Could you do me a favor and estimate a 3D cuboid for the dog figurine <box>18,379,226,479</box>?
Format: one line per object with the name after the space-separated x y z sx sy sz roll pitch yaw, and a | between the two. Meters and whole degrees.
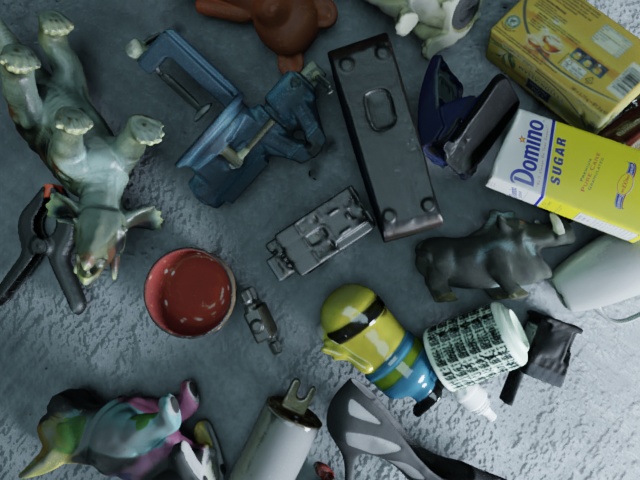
-0.248 0.265 0.666 0.219 0.108 0.191 -20 92 7 | dog figurine

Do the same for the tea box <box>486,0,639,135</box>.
0.292 -0.214 0.631 0.098 0.068 0.170 -42 72 2 | tea box

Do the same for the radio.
0.075 -0.113 0.630 0.073 0.131 0.229 -18 89 5 | radio

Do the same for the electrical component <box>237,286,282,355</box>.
-0.074 0.103 0.673 0.021 0.063 0.094 -25 90 3 | electrical component

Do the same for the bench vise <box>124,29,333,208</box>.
-0.113 -0.162 0.636 0.240 0.129 0.223 41 112 -16 | bench vise

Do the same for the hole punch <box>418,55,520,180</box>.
0.159 -0.143 0.632 0.092 0.142 0.115 35 101 24 | hole punch

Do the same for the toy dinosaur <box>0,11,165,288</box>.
-0.310 -0.132 0.654 0.405 0.131 0.192 54 136 17 | toy dinosaur

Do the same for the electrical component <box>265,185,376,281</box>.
-0.001 -0.002 0.644 0.134 0.115 0.058 -34 85 3 | electrical component

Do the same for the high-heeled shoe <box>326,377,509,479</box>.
0.129 0.241 0.642 0.249 0.086 0.145 5 100 -2 | high-heeled shoe

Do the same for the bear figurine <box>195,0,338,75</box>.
-0.086 -0.295 0.642 0.196 0.132 0.120 43 106 7 | bear figurine

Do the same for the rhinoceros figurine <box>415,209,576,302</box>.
0.213 0.020 0.659 0.190 0.073 0.112 -11 79 5 | rhinoceros figurine

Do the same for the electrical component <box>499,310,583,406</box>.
0.264 0.148 0.652 0.048 0.075 0.119 20 88 3 | electrical component

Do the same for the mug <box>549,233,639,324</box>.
0.342 0.051 0.650 0.107 0.081 0.109 -27 95 13 | mug

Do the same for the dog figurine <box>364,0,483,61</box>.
0.091 -0.321 0.658 0.191 0.172 0.121 45 109 33 | dog figurine

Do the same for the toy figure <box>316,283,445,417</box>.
0.077 0.129 0.658 0.180 0.082 0.089 39 98 4 | toy figure

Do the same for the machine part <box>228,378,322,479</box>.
-0.067 0.287 0.669 0.079 0.079 0.243 25 91 2 | machine part

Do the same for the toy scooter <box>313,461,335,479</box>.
0.031 0.353 0.666 0.184 0.075 0.135 11 72 -4 | toy scooter

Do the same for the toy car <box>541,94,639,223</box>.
0.350 -0.106 0.657 0.202 0.053 0.089 -36 85 4 | toy car
